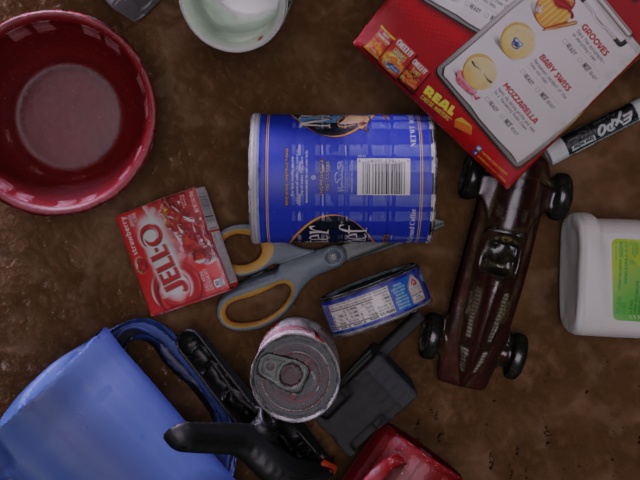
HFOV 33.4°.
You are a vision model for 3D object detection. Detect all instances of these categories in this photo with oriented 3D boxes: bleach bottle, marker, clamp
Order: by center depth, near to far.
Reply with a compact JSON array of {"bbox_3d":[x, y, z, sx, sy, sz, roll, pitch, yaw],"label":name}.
[{"bbox_3d":[-0.057,0.155,0.842,0.171,0.120,0.039,40,123,-16],"label":"clamp"},{"bbox_3d":[0.325,0.029,0.862,0.250,0.068,0.102,0,93,-2],"label":"bleach bottle"},{"bbox_3d":[0.240,-0.097,0.874,0.121,0.020,0.020,-27,93,2],"label":"marker"}]

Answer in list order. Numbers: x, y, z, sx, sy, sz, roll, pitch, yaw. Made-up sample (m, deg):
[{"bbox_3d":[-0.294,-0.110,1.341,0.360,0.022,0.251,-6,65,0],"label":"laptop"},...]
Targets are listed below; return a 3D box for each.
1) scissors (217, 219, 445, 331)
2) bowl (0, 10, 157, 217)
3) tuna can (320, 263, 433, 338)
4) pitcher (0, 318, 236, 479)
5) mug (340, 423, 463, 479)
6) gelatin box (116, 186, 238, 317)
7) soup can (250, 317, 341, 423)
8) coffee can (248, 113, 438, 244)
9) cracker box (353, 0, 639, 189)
[{"bbox_3d":[-0.006,0.001,0.883,0.202,0.016,0.096,-33,93,2],"label":"scissors"},{"bbox_3d":[-0.208,-0.100,0.857,0.162,0.055,0.162,0,94,0],"label":"bowl"},{"bbox_3d":[0.044,0.048,0.851,0.086,0.086,0.034,-21,91,1],"label":"tuna can"},{"bbox_3d":[-0.133,0.190,0.848,0.149,0.145,0.243,-41,96,14],"label":"pitcher"},{"bbox_3d":[0.056,0.198,0.849,0.093,0.117,0.081,34,88,29],"label":"mug"},{"bbox_3d":[-0.116,0.010,0.867,0.073,0.030,0.089,-19,89,15],"label":"gelatin box"},{"bbox_3d":[-0.019,0.100,0.846,0.068,0.102,0.068,0,93,0],"label":"soup can"},{"bbox_3d":[0.017,-0.048,0.836,0.140,0.103,0.103,0,94,0],"label":"coffee can"},{"bbox_3d":[0.153,-0.169,0.769,0.164,0.072,0.214,44,122,5],"label":"cracker box"}]
